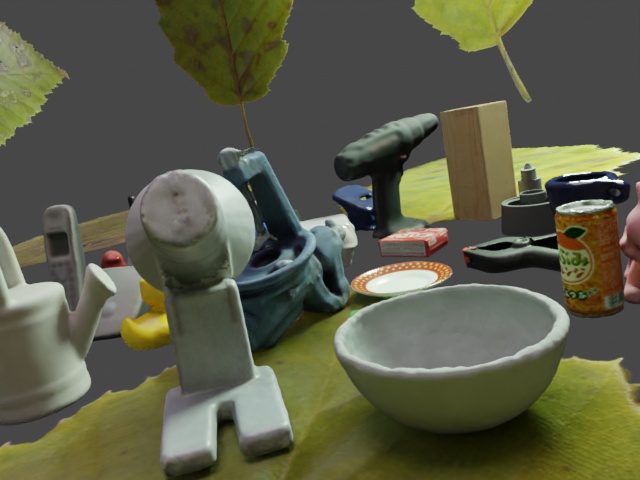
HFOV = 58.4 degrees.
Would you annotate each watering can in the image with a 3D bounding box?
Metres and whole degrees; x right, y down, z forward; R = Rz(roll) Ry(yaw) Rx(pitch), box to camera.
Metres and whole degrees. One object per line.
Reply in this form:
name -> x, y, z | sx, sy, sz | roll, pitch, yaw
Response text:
watering can -> -0.300, 0.073, 0.581 | 0.173, 0.194, 0.100 | -19, 14, -36

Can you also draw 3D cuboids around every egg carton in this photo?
egg carton -> 0.009, 0.003, 0.953 | 0.107, 0.069, 0.150 | -11, 11, 0

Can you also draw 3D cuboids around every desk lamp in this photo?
desk lamp -> -0.098, 0.045, 0.484 | 0.118, 0.214, 0.203 | -13, 12, -11

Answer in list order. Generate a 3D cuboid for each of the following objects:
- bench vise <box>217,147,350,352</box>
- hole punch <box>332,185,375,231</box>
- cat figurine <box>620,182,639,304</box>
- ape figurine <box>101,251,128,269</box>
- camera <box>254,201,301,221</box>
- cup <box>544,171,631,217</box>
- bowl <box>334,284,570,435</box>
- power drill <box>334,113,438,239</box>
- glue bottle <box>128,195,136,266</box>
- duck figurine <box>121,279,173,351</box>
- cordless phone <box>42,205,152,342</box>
bench vise -> -0.053, -0.005, 0.669 | 0.121, 0.220, 0.208 | -6, 12, 21
hole punch -> 0.092, -0.069, 1.177 | 0.100, 0.091, 0.109 | -2, 14, 36
cat figurine -> 0.330, -0.003, 0.562 | 0.067, 0.118, 0.128 | -5, 13, 27
ape figurine -> -0.327, 0.063, 0.916 | 0.078, 0.092, 0.076 | -17, 13, -29
camera -> -0.111, -0.028, 1.139 | 0.136, 0.101, 0.143 | -9, 12, 8
cup -> 0.364, -0.040, 0.769 | 0.092, 0.095, 0.117 | -16, 13, -24
bowl -> 0.097, 0.093, 0.421 | 0.167, 0.075, 0.167 | -10, 11, 2
power drill -> 0.139, -0.115, 1.060 | 0.230, 0.208, 0.075 | -17, 13, -28
glue bottle -> -0.273, 0.014, 0.898 | 0.037, 0.173, 0.078 | -4, 13, 29
duck figurine -> -0.201, 0.083, 0.716 | 0.105, 0.086, 0.077 | -20, 15, -39
cordless phone -> -0.304, 0.041, 0.766 | 0.147, 0.185, 0.094 | -7, 12, 16
